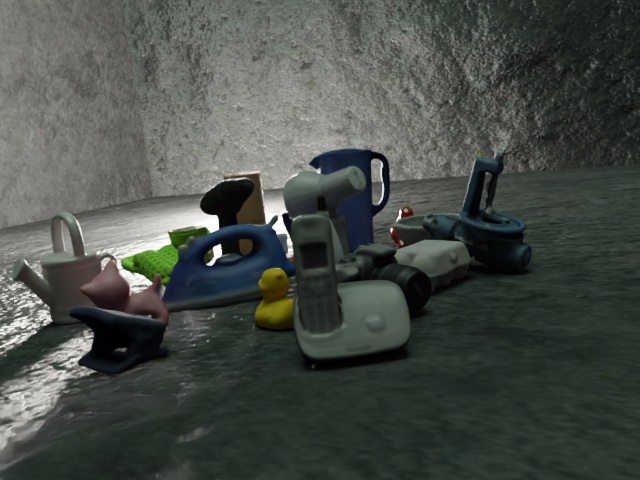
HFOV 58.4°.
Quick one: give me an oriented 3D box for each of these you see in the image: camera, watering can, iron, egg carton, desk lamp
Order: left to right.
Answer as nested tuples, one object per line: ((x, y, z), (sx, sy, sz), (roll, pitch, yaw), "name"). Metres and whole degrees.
((-0.453, 0.048, 1.029), (0.100, 0.194, 0.173), (-2, 11, 23), "watering can")
((-0.175, 0.040, 1.055), (0.259, 0.141, 0.118), (-11, 12, -25), "iron")
((0.031, -0.046, 1.197), (0.202, 0.213, 0.118), (3, 14, 40), "desk lamp")
((0.091, 0.063, 0.884), (0.143, 0.101, 0.136), (-13, 13, -35), "camera")
((0.195, 0.044, 1.014), (0.107, 0.069, 0.151), (4, 14, 44), "egg carton")

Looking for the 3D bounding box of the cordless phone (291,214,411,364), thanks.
((0.034, 0.056, 0.723), (0.147, 0.185, 0.094), (-7, 11, -6), "cordless phone")

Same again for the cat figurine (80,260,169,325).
((-0.317, 0.090, 0.934), (0.128, 0.118, 0.067), (-10, 11, -19), "cat figurine")

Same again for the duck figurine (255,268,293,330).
((-0.065, 0.087, 0.887), (0.078, 0.086, 0.104), (-13, 12, -31), "duck figurine")

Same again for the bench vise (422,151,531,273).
((0.279, -0.051, 1.062), (0.206, 0.220, 0.122), (-1, 12, 24), "bench vise")

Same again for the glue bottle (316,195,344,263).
((0.010, 0.004, 1.054), (0.037, 0.173, 0.077), (-14, 13, -36), "glue bottle")

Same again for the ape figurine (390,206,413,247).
((0.206, -0.035, 1.372), (0.077, 0.092, 0.076), (-4, 11, 12), "ape figurine")

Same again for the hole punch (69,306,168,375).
((-0.278, 0.125, 0.793), (0.108, 0.091, 0.101), (2, 13, 37), "hole punch")

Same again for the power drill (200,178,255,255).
((-0.200, -0.037, 1.302), (0.076, 0.208, 0.228), (-14, 13, -34), "power drill")

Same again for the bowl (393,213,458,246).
((0.248, -0.010, 1.263), (0.167, 0.075, 0.167), (-6, 10, 1), "bowl")

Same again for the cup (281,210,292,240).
((-0.055, -0.033, 1.508), (0.091, 0.095, 0.118), (-5, 11, 9), "cup")
